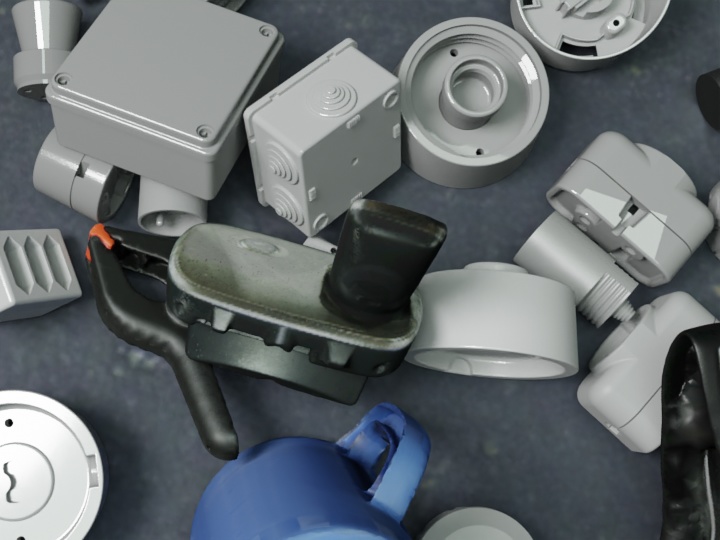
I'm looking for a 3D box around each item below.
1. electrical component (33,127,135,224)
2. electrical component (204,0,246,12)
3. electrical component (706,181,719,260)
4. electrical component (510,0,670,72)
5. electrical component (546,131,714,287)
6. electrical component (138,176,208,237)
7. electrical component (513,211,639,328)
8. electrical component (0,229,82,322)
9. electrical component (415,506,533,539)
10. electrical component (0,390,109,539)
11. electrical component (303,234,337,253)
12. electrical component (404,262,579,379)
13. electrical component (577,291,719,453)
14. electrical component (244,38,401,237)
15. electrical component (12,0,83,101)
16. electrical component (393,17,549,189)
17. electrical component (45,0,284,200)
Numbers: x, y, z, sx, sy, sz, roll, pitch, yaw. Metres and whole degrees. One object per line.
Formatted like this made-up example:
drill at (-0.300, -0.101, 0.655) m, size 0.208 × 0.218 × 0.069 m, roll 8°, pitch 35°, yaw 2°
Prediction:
electrical component at (-0.175, -0.064, 0.685) m, size 0.047 × 0.055 × 0.055 m, roll 24°, pitch 82°, yaw 3°
electrical component at (-0.108, -0.194, 0.704) m, size 0.078 × 0.058 × 0.057 m, roll -41°, pitch 84°, yaw -8°
electrical component at (0.271, -0.036, 0.711) m, size 0.080 × 0.051 × 0.080 m, roll 0°, pitch 83°, yaw -3°
electrical component at (0.150, -0.184, 0.715) m, size 0.099 × 0.064 × 0.099 m, roll 0°, pitch 83°, yaw -4°
electrical component at (0.179, -0.043, 0.704) m, size 0.095 × 0.053 × 0.059 m, roll 41°, pitch 82°, yaw 2°
electrical component at (-0.119, -0.067, 0.692) m, size 0.043 × 0.043 × 0.081 m, roll 1°, pitch 69°, yaw -4°
electrical component at (0.144, 0.004, 0.696) m, size 0.081 × 0.043 × 0.043 m, roll 42°, pitch 82°, yaw 10°
electrical component at (-0.229, 0.010, 0.671) m, size 0.077 × 0.066 × 0.047 m, roll -23°, pitch 84°, yaw 23°
electrical component at (0.070, 0.187, 0.670) m, size 0.080 × 0.051 × 0.080 m, roll 0°, pitch 83°, yaw -4°
electrical component at (-0.206, 0.128, 0.655) m, size 0.108 × 0.060 × 0.108 m, roll 0°, pitch 83°, yaw -3°
electrical component at (0.000, 0.000, 0.693) m, size 0.077 × 0.043 × 0.079 m, roll 33°, pitch 82°, yaw 1°
electrical component at (0.082, 0.029, 0.665) m, size 0.108 × 0.108 × 0.060 m, roll 7°, pitch 76°, yaw -3°
electrical component at (0.188, 0.062, 0.692) m, size 0.059 × 0.053 × 0.095 m, roll 42°, pitch 82°, yaw 2°
electrical component at (-0.019, -0.079, 0.665) m, size 0.100 × 0.099 × 0.048 m, roll -39°, pitch 63°, yaw -22°
electrical component at (-0.202, -0.142, 0.698) m, size 0.045 × 0.045 × 0.055 m, roll -3°, pitch 83°, yaw -4°
electrical component at (0.071, -0.112, 0.703) m, size 0.108 × 0.060 × 0.108 m, roll 0°, pitch 83°, yaw -4°
electrical component at (-0.116, -0.112, 0.658) m, size 0.109 × 0.056 × 0.108 m, roll 21°, pitch 57°, yaw 6°
